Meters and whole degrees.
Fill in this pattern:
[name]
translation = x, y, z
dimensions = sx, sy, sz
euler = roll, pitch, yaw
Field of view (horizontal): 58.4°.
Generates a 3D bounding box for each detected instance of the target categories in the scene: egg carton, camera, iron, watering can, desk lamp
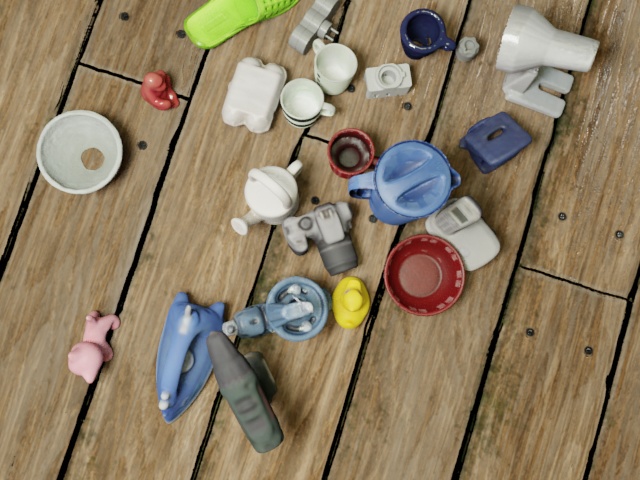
[egg carton]
translation = -0.134, -0.294, 1.162
dimensions = 0.107, 0.069, 0.150
euler = 17, 85, 0
[camera]
translation = 0.010, 0.004, 1.125
dimensions = 0.143, 0.101, 0.137
euler = -20, 86, -3
[iron]
translation = -0.264, 0.233, 1.079
dimensions = 0.118, 0.141, 0.258
euler = 14, 85, 0
[watering can]
translation = -0.095, -0.082, 1.083
dimensions = 0.101, 0.194, 0.173
euler = 20, 85, 1
[desk lamp]
translation = 0.426, -0.347, 1.108
dimensions = 0.203, 0.213, 0.118
euler = 20, 85, 1

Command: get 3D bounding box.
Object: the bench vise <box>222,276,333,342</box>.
[bench vise]
translation = -0.072, 0.148, 1.051
dimensions = 0.207, 0.219, 0.121
euler = -34, 86, -4

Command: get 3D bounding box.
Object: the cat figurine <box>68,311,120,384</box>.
[cat figurine]
translation = -0.438, 0.202, 1.089
dimensions = 0.067, 0.117, 0.128
euler = 7, 85, 0

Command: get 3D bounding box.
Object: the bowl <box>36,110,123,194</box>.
[bowl]
translation = -0.466, -0.168, 1.141
dimensions = 0.167, 0.074, 0.167
euler = 0, 85, -1

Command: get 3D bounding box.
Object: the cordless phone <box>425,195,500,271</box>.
[cordless phone]
translation = 0.285, -0.018, 1.091
dimensions = 0.094, 0.185, 0.147
euler = -44, 87, -4

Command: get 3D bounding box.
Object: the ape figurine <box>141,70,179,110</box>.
[ape figurine]
translation = -0.326, -0.306, 1.148
dimensions = 0.076, 0.092, 0.078
euler = 12, 85, 0

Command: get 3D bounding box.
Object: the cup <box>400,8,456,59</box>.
[cup]
translation = 0.215, -0.404, 1.167
dimensions = 0.117, 0.095, 0.092
euler = 24, 85, 1

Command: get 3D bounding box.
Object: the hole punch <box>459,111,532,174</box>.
[hole punch]
translation = 0.352, -0.201, 1.156
dimensions = 0.108, 0.091, 0.101
euler = -34, 87, -4

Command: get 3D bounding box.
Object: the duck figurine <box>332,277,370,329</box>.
[duck figurine]
translation = 0.062, 0.124, 1.124
dimensions = 0.077, 0.086, 0.105
euler = 7, 85, -1

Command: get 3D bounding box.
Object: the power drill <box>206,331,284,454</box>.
[power drill]
translation = -0.135, 0.265, 1.046
dimensions = 0.075, 0.208, 0.230
euler = -27, 86, -3
